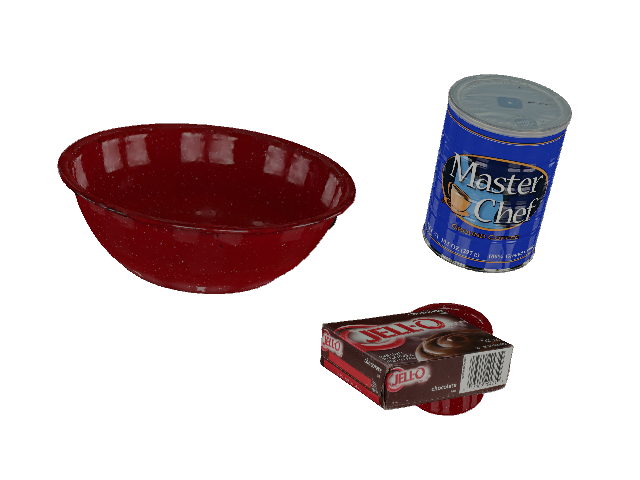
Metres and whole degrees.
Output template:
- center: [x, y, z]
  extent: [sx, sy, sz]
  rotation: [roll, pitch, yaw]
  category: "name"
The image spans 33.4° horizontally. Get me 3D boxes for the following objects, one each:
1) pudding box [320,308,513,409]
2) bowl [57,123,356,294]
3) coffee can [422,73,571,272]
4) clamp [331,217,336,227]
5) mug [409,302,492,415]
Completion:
- center: [0.069, 0.084, 0.783]
  extent: [0.113, 0.039, 0.090]
  rotation: [-3, 17, -30]
  category: "pudding box"
- center: [-0.064, -0.014, 0.590]
  extent: [0.162, 0.055, 0.162]
  rotation: [7, 23, -3]
  category: "bowl"
- center: [0.149, -0.058, 0.921]
  extent: [0.102, 0.140, 0.103]
  rotation: [5, 34, -4]
  category: "coffee can"
- center: [-0.083, -0.035, 0.964]
  extent: [0.171, 0.039, 0.120]
  rotation: [-11, 38, -14]
  category: "clamp"
- center: [0.134, 0.117, 1.093]
  extent: [0.093, 0.081, 0.117]
  rotation: [19, 39, 32]
  category: "mug"
